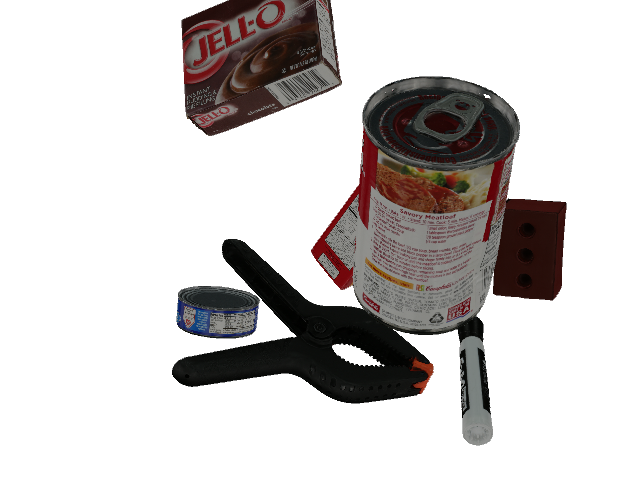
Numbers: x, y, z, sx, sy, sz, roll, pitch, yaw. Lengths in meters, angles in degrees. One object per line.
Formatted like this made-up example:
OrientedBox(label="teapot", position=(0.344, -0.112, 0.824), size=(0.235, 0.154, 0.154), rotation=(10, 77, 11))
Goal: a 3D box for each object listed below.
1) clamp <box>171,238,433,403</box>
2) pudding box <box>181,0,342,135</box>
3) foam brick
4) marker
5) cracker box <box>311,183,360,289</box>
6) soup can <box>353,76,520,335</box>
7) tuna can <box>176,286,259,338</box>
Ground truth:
OrientedBox(label="clamp", position=(-0.013, 0.089, 0.881), size=(0.210, 0.036, 0.164), rotation=(23, 43, 4))
OrientedBox(label="pudding box", position=(-0.044, -0.136, 0.769), size=(0.114, 0.090, 0.039), rotation=(-17, -30, 18))
OrientedBox(label="foam brick", position=(0.179, 0.007, 0.909), size=(0.053, 0.078, 0.051), rotation=(5, 15, 20))
OrientedBox(label="marker", position=(0.103, 0.089, 0.715), size=(0.020, 0.020, 0.121), rotation=(0, 32, 5))
OrientedBox(label="cracker box", position=(0.103, -0.052, 1.239), size=(0.163, 0.072, 0.214), rotation=(-22, -25, -47))
OrientedBox(label="soup can", position=(0.051, -0.015, 0.492), size=(0.068, 0.102, 0.068), rotation=(1, 41, -1))
OrientedBox(label="tuna can", position=(-0.108, 0.075, 1.116), size=(0.086, 0.034, 0.086), rotation=(6, 12, -1))
